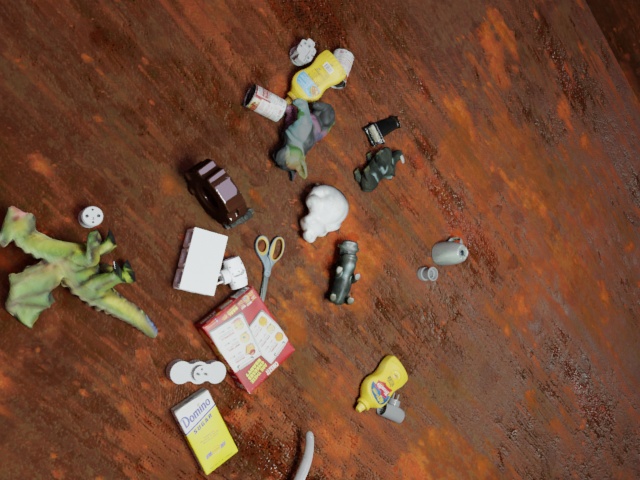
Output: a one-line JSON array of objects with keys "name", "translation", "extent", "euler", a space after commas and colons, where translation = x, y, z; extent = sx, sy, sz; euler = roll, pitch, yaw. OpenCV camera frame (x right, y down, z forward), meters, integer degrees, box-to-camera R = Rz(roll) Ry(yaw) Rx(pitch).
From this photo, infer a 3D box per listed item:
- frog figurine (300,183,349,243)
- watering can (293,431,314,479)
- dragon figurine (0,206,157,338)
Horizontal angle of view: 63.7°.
[{"name": "frog figurine", "translation": [0.004, -0.073, 1.446], "extent": [0.163, 0.122, 0.135], "euler": [-60, 136, -35]}, {"name": "watering can", "translation": [-0.054, 0.693, 1.326], "extent": [0.226, 0.103, 0.346], "euler": [-20, 96, -32]}, {"name": "dragon figurine", "translation": [-0.533, 0.102, 1.101], "extent": [0.244, 0.124, 0.403], "euler": [-23, 116, -12]}]
